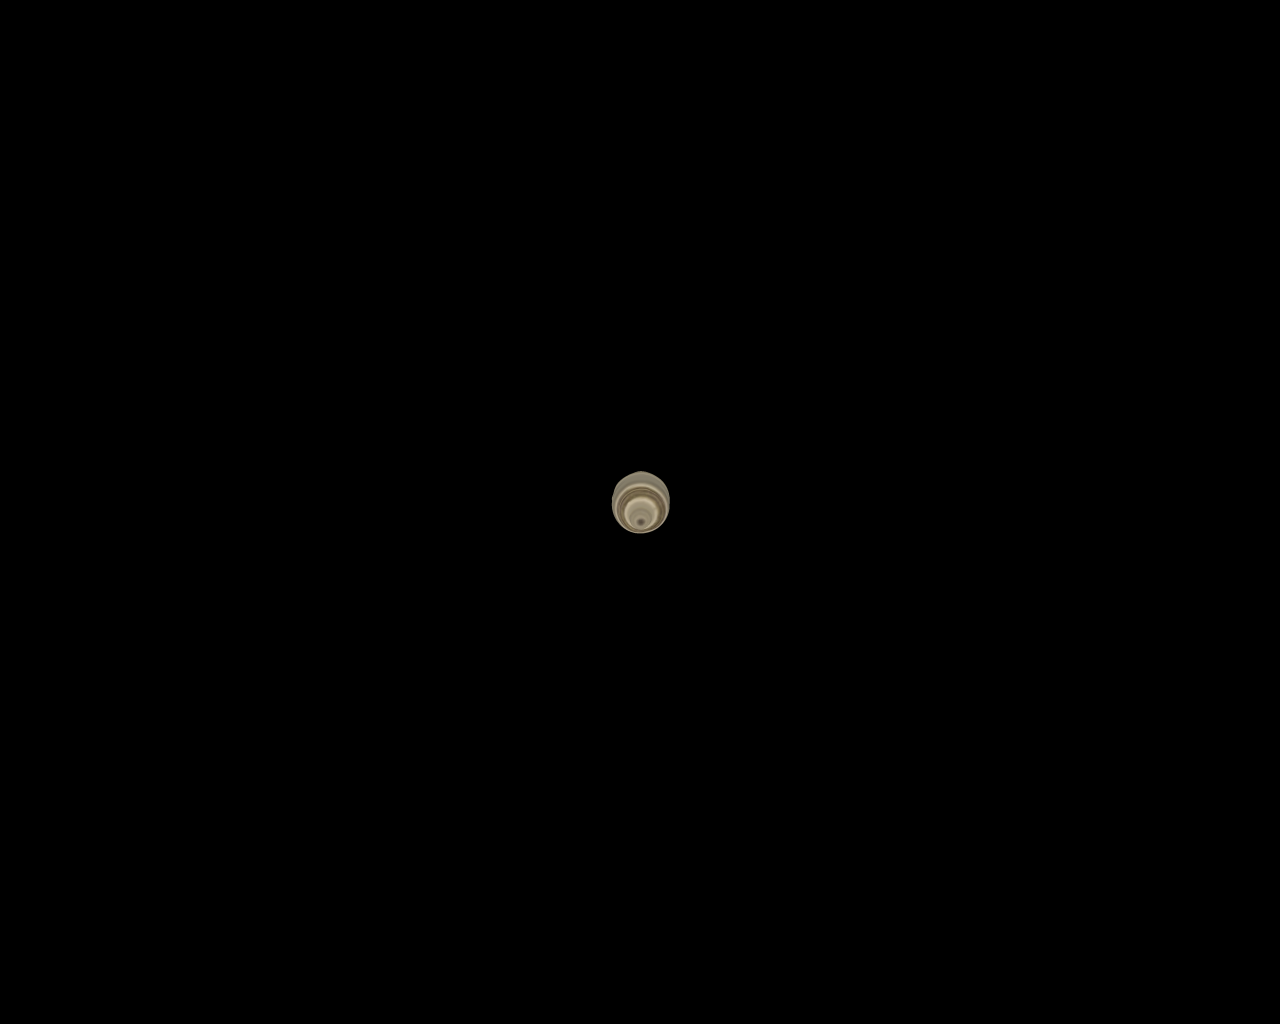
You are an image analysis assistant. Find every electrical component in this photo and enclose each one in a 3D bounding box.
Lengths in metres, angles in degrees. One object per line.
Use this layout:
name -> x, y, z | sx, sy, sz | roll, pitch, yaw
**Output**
electrical component -> 0.001, -0.003, 0.650 | 0.035, 0.035, 0.061 | 0, 16, 0
